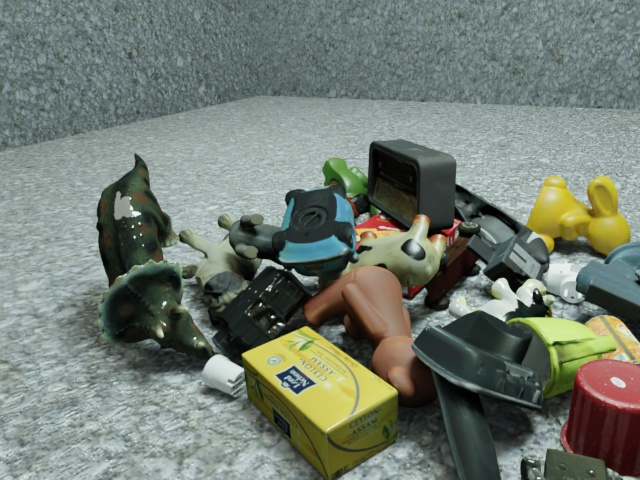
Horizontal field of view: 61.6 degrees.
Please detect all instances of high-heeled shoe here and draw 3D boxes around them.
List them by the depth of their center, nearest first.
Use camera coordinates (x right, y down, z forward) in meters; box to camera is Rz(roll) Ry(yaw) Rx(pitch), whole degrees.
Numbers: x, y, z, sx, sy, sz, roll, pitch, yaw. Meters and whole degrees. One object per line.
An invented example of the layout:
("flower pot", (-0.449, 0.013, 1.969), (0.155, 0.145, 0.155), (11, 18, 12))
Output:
("high-heeled shoe", (0.304, -0.034, 0.946), (0.086, 0.145, 0.249), (-39, 16, -3))

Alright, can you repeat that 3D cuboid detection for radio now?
("radio", (0.161, -0.106, 0.983), (0.073, 0.131, 0.230), (-7, 21, -17))

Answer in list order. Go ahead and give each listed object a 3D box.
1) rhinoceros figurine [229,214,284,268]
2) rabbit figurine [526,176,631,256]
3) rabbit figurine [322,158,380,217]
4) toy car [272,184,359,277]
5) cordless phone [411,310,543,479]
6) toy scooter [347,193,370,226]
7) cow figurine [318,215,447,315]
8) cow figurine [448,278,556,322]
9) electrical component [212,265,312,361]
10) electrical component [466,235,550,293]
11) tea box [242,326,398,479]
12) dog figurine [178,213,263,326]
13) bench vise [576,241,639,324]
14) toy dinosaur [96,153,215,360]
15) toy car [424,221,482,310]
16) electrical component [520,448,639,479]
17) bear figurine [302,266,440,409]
("rhinoceros figurine", (-0.050, 0.015, 0.850), (0.190, 0.073, 0.112), (12, -14, -19))
("rabbit figurine", (0.476, -0.039, 0.971), (0.173, 0.162, 0.122), (29, 23, 24))
("rabbit figurine", (0.100, -0.112, 1.222), (0.170, 0.121, 0.159), (-1, 21, -38))
("toy car", (-0.002, -0.002, 0.753), (0.109, 0.102, 0.162), (-8, 41, 8))
("cordless phone", (0.173, 0.176, 0.537), (0.146, 0.089, 0.184), (25, 45, -36))
("toy scooter", (0.019, -0.030, 1.073), (0.135, 0.075, 0.184), (-12, 26, 26))
("cow figurine", (0.081, 0.048, 0.786), (0.195, 0.085, 0.127), (-17, 38, 35))
("cow figurine", (0.263, 0.103, 0.725), (0.167, 0.068, 0.098), (-18, 32, -24))
("electrical component", (-0.084, 0.098, 0.717), (0.134, 0.058, 0.115), (-47, 11, -14))
("electrical component", (0.289, 0.031, 0.831), (0.119, 0.047, 0.075), (45, 50, 2))
("tea box", (-0.004, 0.171, 0.597), (0.098, 0.068, 0.170), (-19, 28, -33))
("dog figurine", (-0.130, 0.055, 0.881), (0.172, 0.121, 0.191), (-25, 42, -25))
("bench vise", (0.483, 0.066, 0.720), (0.240, 0.128, 0.224), (-30, 33, -35))
("toy dinosaur", (-0.264, -0.001, 0.769), (0.131, 0.192, 0.405), (-13, 68, -18))
("toy car", (0.211, 0.038, 0.867), (0.053, 0.089, 0.202), (13, 29, 34))
("electrical component", (0.232, 0.218, 0.478), (0.102, 0.045, 0.078), (9, 27, 27))
("bear figurine", (0.073, 0.132, 0.659), (0.120, 0.132, 0.196), (21, 38, -39))
